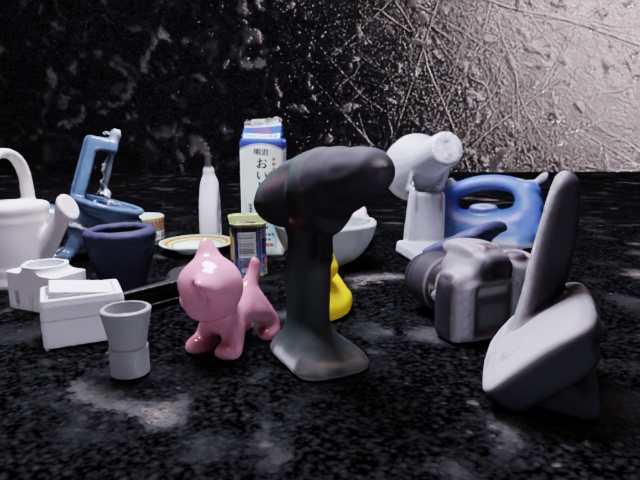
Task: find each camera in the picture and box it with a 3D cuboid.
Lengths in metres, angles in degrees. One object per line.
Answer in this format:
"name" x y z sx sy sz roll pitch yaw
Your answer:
"camera" 0.173 0.044 0.662 0.143 0.101 0.136 -6 13 -25

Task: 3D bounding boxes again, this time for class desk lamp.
"desk lamp" 0.188 -0.079 0.985 0.118 0.213 0.203 -3 12 -11

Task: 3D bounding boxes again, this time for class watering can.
"watering can" -0.434 -0.034 0.825 0.173 0.194 0.100 -3 12 -12

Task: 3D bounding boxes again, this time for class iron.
"iron" 0.294 -0.057 1.057 0.257 0.141 0.119 4 12 19

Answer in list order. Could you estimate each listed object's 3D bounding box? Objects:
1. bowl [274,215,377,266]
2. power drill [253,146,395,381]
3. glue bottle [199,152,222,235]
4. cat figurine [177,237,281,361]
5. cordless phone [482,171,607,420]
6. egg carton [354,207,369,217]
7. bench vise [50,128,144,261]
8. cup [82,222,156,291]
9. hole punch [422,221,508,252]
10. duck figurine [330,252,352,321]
"bowl" 0.009 0.003 0.933 0.167 0.075 0.167 0 11 0
"power drill" 0.000 0.015 0.534 0.076 0.208 0.228 -6 13 -26
"glue bottle" -0.216 -0.085 1.124 0.037 0.173 0.078 -1 12 -2
"cat figurine" -0.095 0.054 0.577 0.067 0.118 0.128 6 13 28
"cordless phone" 0.188 0.038 0.476 0.094 0.185 0.148 3 12 17
"egg carton" 0.042 -0.024 1.083 0.107 0.069 0.150 0 11 3
"bench vise" -0.391 -0.073 0.951 0.208 0.220 0.121 -9 14 -37
"cup" -0.259 0.027 0.772 0.091 0.095 0.118 3 12 15
"hole punch" 0.208 0.014 0.832 0.100 0.091 0.109 10 16 43
"duck figurine" 0.000 0.046 0.695 0.077 0.086 0.105 3 12 17
